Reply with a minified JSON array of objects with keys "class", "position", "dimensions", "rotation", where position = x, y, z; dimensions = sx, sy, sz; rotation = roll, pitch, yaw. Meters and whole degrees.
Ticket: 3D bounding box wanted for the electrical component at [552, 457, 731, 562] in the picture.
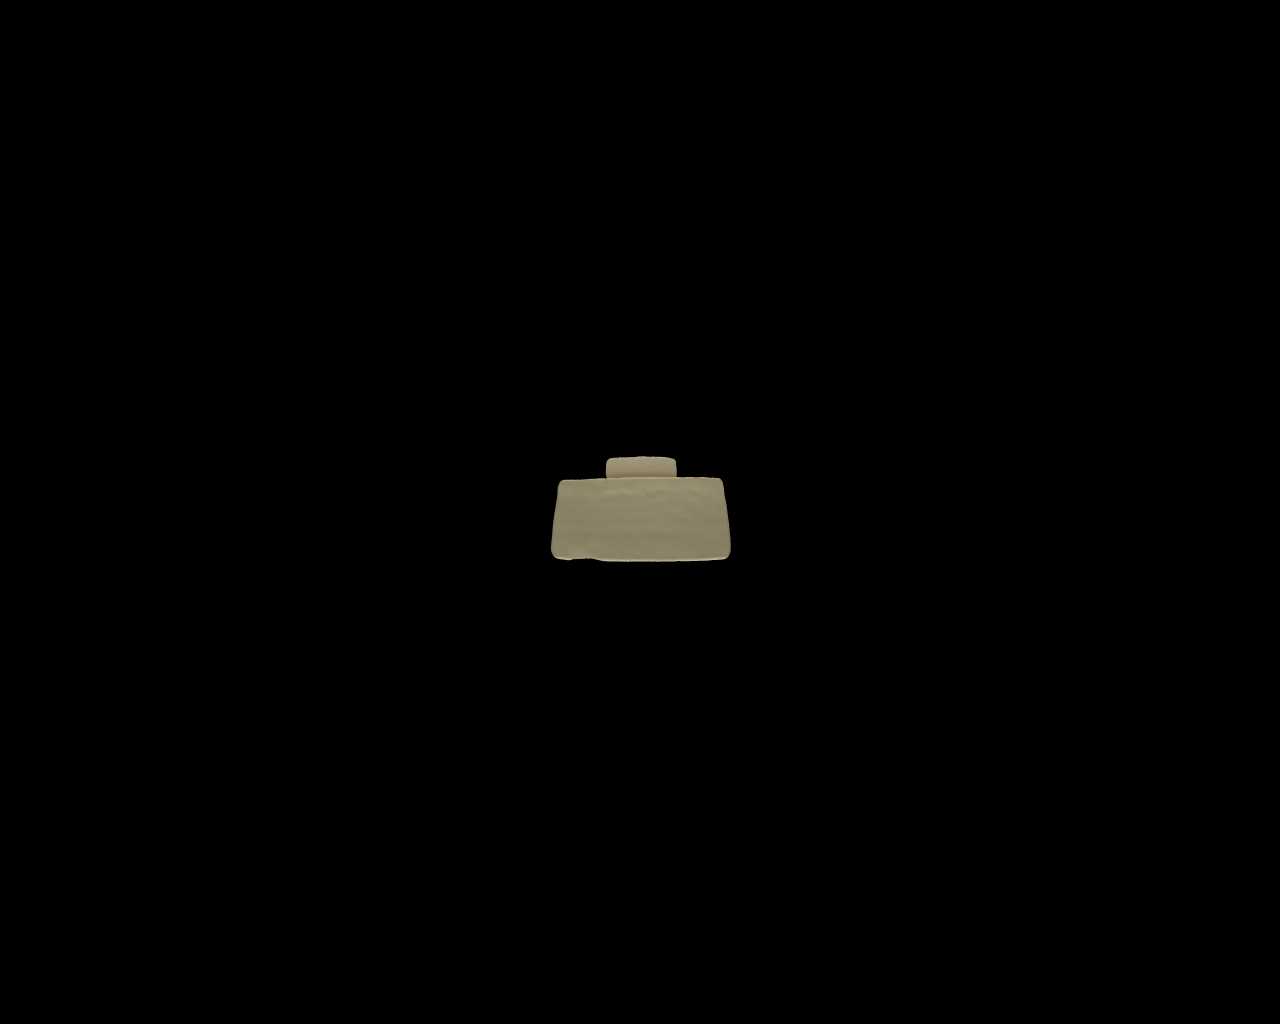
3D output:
[{"class":"electrical component","position":[0.001,-0.003,0.650],"dimensions":[0.108,0.060,0.108],"rotation":[0,0,0]}]
